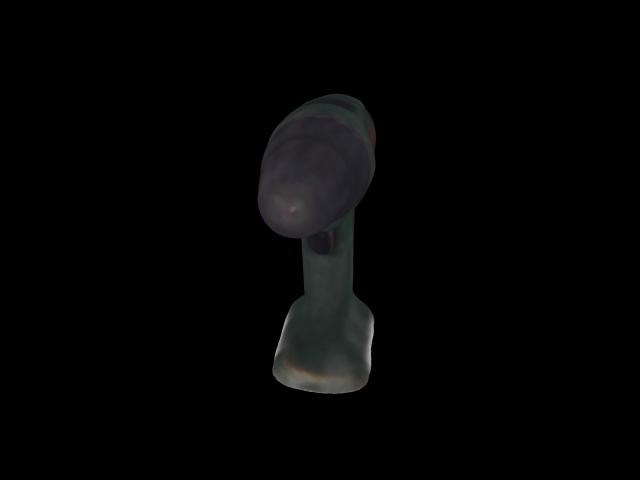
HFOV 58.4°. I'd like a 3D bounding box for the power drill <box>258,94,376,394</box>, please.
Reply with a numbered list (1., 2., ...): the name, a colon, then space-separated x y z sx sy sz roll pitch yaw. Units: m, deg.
1. power drill: 0.004 0.001 0.400 0.075 0.208 0.229 3 33 6
